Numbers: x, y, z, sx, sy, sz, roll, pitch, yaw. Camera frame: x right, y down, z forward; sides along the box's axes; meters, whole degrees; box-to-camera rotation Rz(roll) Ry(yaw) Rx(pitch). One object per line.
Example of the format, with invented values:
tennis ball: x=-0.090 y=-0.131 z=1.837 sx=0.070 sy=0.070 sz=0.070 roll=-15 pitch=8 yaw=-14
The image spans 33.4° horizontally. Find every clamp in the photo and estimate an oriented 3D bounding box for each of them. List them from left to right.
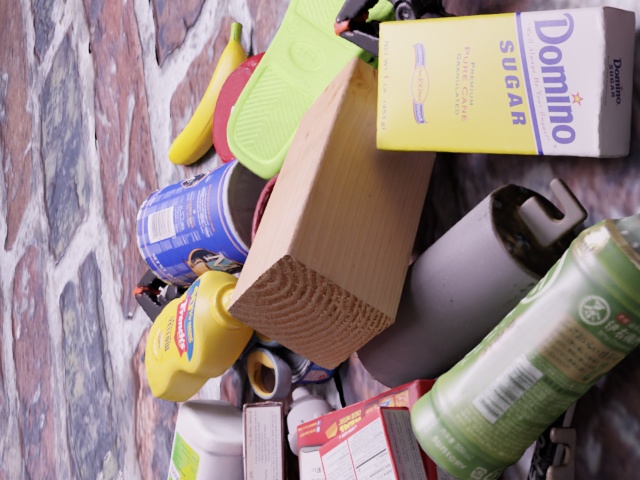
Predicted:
clamp: x=-0.141 y=0.042 z=1.156 sx=0.210 sy=0.036 sz=0.164 roll=3 pitch=85 yaw=55
clamp: x=0.075 y=-0.181 z=0.784 sx=0.172 sy=0.039 sz=0.120 roll=9 pitch=117 yaw=41

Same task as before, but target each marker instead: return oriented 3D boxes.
marker: x=0.146 y=0.142 z=0.688 sx=0.020 sy=0.020 sz=0.121 roll=25 pitch=105 yaw=57

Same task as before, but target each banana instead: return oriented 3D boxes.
banana: x=-0.120 y=-0.140 z=1.166 sx=0.198 sy=0.037 sz=0.069 roll=-55 pitch=23 yaw=35

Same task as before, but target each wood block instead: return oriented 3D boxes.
wood block: x=0.016 y=-0.023 z=0.784 sx=0.090 sy=0.090 sz=0.206 roll=-44 pitch=21 yaw=46

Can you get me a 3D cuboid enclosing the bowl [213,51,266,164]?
bowl: x=-0.061 y=-0.119 z=1.044 sx=0.162 sy=0.055 sz=0.162 roll=-20 pitch=66 yaw=56

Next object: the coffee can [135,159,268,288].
coffee can: x=-0.091 y=-0.017 z=1.001 sx=0.141 sy=0.102 sz=0.103 roll=-16 pitch=69 yaw=44

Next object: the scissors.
scissors: x=-0.068 y=0.084 z=0.985 sx=0.202 sy=0.016 sz=0.096 roll=33 pitch=112 yaw=61

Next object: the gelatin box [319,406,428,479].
gelatin box: x=0.039 y=0.165 z=0.709 sx=0.073 sy=0.030 sz=0.089 roll=-44 pitch=50 yaw=41

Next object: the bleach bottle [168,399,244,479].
bleach bottle: x=-0.121 y=0.289 z=1.048 sx=0.103 sy=0.068 sz=0.251 roll=32 pitch=113 yaw=58

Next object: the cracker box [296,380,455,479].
cracker box: x=0.059 y=0.222 z=0.762 sx=0.164 sy=0.072 sz=0.214 roll=-32 pitch=58 yaw=51

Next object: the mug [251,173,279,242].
mug: x=-0.006 y=0.001 z=0.903 sx=0.117 sy=0.081 sz=0.093 roll=-53 pitch=42 yaw=39

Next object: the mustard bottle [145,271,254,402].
mustard bottle: x=-0.104 y=0.081 z=0.974 sx=0.192 sy=0.058 sz=0.096 roll=-38 pitch=42 yaw=56

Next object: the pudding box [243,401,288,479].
pudding box: x=-0.047 y=0.203 z=0.933 sx=0.090 sy=0.039 sz=0.113 roll=98 pitch=168 yaw=-74

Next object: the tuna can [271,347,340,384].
tuna can: x=-0.013 y=0.084 z=0.942 sx=0.086 sy=0.033 sz=0.086 roll=-19 pitch=68 yaw=56

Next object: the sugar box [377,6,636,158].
sugar box: x=0.118 y=-0.103 z=0.709 sx=0.177 sy=0.048 sz=0.093 roll=6 pitch=98 yaw=45
